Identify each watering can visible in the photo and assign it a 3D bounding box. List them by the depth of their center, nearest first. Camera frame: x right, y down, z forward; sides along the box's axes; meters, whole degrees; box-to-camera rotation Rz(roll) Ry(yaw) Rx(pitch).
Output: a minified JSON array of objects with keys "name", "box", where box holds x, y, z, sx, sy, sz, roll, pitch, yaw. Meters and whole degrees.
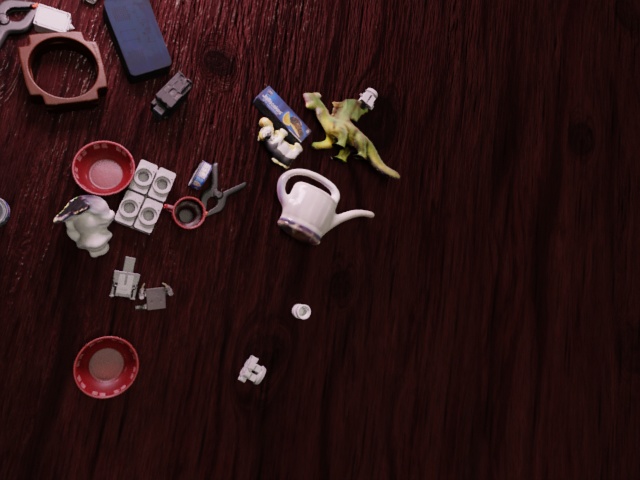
[{"name":"watering can","box":[0.005,-0.083,1.648,0.345,0.103,0.227,29,75,-18]}]

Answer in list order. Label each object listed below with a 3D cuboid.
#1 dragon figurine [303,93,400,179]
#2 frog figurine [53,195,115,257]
[{"name":"dragon figurine","box":[0.113,-0.375,1.739,0.408,0.121,0.247,22,68,-20]},{"name":"frog figurine","box":[-0.615,-0.039,1.393,0.137,0.125,0.156,-30,130,0]}]
